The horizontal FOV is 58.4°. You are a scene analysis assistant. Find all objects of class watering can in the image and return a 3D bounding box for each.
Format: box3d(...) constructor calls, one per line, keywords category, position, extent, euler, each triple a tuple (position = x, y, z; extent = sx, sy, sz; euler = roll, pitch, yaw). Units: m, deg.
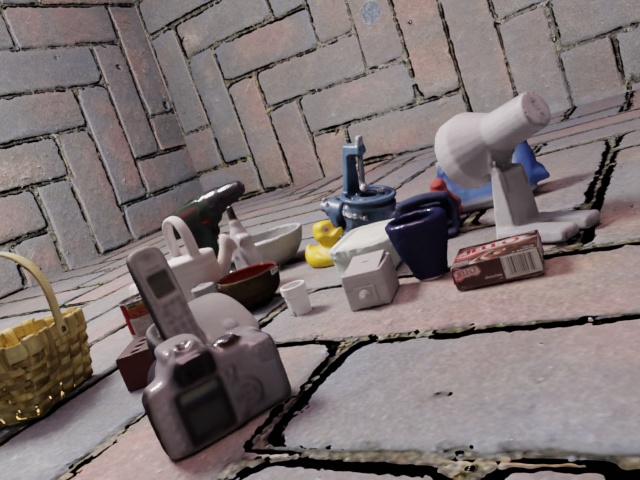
box3d(category="watering can", position=(-0.231, 0.046, 1.043), extent=(0.100, 0.194, 0.173), euler=(-11, 13, 34))

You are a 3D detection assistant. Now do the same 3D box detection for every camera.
box3d(category="camera", position=(-0.128, 0.143, 0.617), extent=(0.143, 0.101, 0.136), euler=(-24, 12, -28))

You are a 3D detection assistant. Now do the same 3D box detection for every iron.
box3d(category="iron", position=(0.329, -0.142, 1.186), extent=(0.257, 0.141, 0.119), euler=(-15, 11, 18))

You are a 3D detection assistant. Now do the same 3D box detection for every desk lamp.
box3d(category="desk lamp", position=(0.291, -0.108, 0.873), extent=(0.118, 0.214, 0.202), euler=(-25, 12, -31))

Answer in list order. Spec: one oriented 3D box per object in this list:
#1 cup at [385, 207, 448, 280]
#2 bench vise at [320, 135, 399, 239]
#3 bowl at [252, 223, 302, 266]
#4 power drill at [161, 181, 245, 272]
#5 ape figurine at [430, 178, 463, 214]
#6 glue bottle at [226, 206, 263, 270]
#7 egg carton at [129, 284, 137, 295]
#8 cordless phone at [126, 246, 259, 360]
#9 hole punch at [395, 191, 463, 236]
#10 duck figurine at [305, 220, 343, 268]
box3d(category="cup", position=(0.153, 0.006, 0.855), extent=(0.091, 0.095, 0.118), euler=(-16, 11, 14))
box3d(category="bench vise", position=(0.066, -0.106, 1.242), extent=(0.206, 0.220, 0.122), euler=(-13, 12, 28))
box3d(category="bowl", position=(-0.109, 0.022, 1.289), extent=(0.167, 0.075, 0.167), euler=(-18, 10, 4))
box3d(category="power drill", position=(-0.248, -0.012, 1.340), extent=(0.229, 0.208, 0.076), euler=(-16, 11, 15))
box3d(category="ape figurine", position=(0.242, -0.078, 1.147), extent=(0.077, 0.092, 0.076), euler=(-14, 11, 24))
box3d(category="glue bottle", position=(-0.148, 0.016, 1.115), extent=(0.037, 0.173, 0.078), euler=(-25, 12, -30))
box3d(category="egg carton", position=(-0.348, 0.115, 1.241), extent=(0.107, 0.069, 0.149), euler=(-26, 13, -35))
box3d(category="cordless phone", position=(-0.173, 0.084, 0.769), extent=(0.093, 0.185, 0.148), euler=(-11, 13, 35))
box3d(category="hole punch", position=(0.203, -0.050, 1.068), extent=(0.108, 0.091, 0.101), euler=(-14, 11, 23))
box3d(category="duck figurine", position=(0.010, 0.004, 1.141), extent=(0.104, 0.086, 0.078), euler=(-11, 13, 37))
